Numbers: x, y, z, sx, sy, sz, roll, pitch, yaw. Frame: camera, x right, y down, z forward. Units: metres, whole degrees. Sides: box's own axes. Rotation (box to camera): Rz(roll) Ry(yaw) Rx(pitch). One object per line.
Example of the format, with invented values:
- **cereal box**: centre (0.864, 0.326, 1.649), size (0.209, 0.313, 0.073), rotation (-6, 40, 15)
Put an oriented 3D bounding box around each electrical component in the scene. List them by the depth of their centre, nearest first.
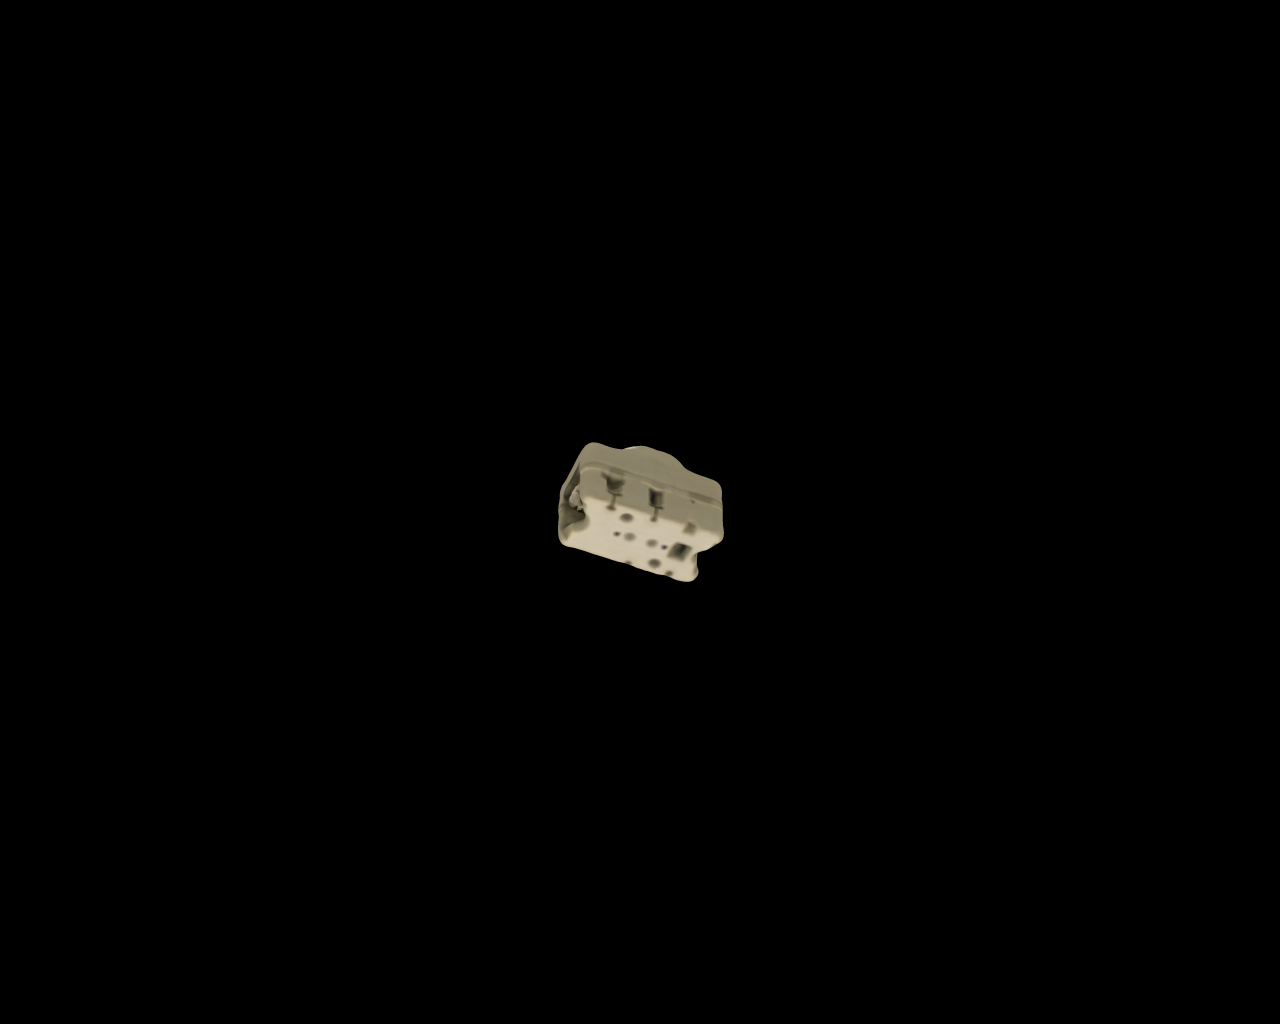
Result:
- **electrical component**: centre (0.001, -0.003, 0.650), size (0.089, 0.056, 0.050), rotation (17, -48, -16)
